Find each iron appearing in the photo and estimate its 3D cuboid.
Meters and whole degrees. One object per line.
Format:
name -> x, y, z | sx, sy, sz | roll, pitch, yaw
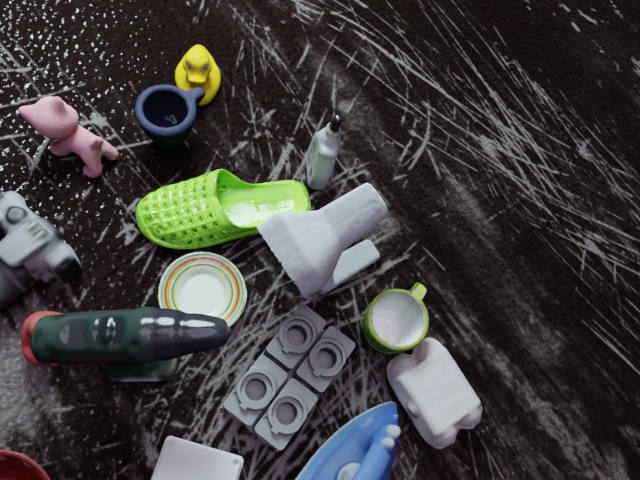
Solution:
iron -> 0.050, 0.320, 0.771 | 0.118, 0.141, 0.259 | 37, 67, 3

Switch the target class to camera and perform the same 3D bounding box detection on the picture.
camera -> -0.433, 0.022, 0.798 | 0.143, 0.100, 0.137 | 42, 68, 5

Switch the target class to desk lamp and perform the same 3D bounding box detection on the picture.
desk lamp -> 0.008, 0.003, 0.838 | 0.203, 0.213, 0.118 | -31, 79, -20

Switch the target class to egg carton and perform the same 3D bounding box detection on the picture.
egg carton -> 0.171, 0.231, 0.868 | 0.107, 0.069, 0.150 | -29, 79, -20

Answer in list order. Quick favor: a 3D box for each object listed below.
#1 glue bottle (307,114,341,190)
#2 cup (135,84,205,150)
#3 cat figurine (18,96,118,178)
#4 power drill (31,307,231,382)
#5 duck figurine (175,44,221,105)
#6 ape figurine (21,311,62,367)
glue bottle -> 0.010, -0.148, 0.915 | 0.037, 0.173, 0.078 | 3, 70, -11
cup -> -0.235, -0.194, 0.922 | 0.118, 0.095, 0.091 | -39, 82, -21
cat figurine -> -0.380, -0.168, 0.868 | 0.128, 0.117, 0.067 | 30, 67, 0
power drill -> -0.235, 0.134, 0.741 | 0.230, 0.208, 0.075 | 1, 70, -12
duck figurine -> -0.206, -0.293, 0.968 | 0.077, 0.086, 0.104 | 2, 70, -11
ape figurine -> -0.372, 0.126, 0.778 | 0.078, 0.092, 0.076 | -31, 79, -20
